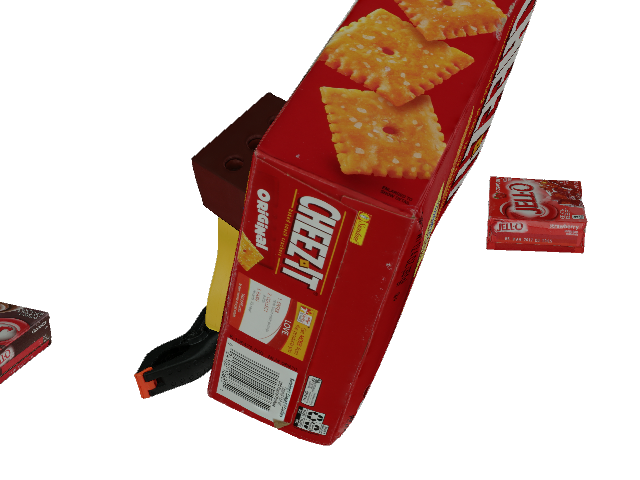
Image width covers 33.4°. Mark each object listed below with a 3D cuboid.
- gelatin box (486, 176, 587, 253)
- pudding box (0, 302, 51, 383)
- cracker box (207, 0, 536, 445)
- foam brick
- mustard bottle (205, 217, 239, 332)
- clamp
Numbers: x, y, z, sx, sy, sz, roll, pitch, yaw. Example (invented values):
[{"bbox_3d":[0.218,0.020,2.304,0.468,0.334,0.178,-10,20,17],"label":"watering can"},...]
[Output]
[{"bbox_3d":[0.167,-0.021,0.832,0.073,0.030,0.089,3,24,9],"label":"gelatin box"},{"bbox_3d":[-0.312,0.088,0.948,0.114,0.039,0.090,8,24,20],"label":"pudding box"},{"bbox_3d":[0.031,-0.036,0.492,0.072,0.213,0.164,24,-42,8],"label":"cracker box"},{"bbox_3d":[-0.040,-0.050,0.719,0.053,0.078,0.051,33,-27,26],"label":"foam brick"},{"bbox_3d":[-0.053,-0.013,0.955,0.058,0.192,0.096,21,22,35],"label":"mustard bottle"},{"bbox_3d":[-0.117,0.110,1.110,0.120,0.039,0.171,-10,20,37],"label":"clamp"}]
